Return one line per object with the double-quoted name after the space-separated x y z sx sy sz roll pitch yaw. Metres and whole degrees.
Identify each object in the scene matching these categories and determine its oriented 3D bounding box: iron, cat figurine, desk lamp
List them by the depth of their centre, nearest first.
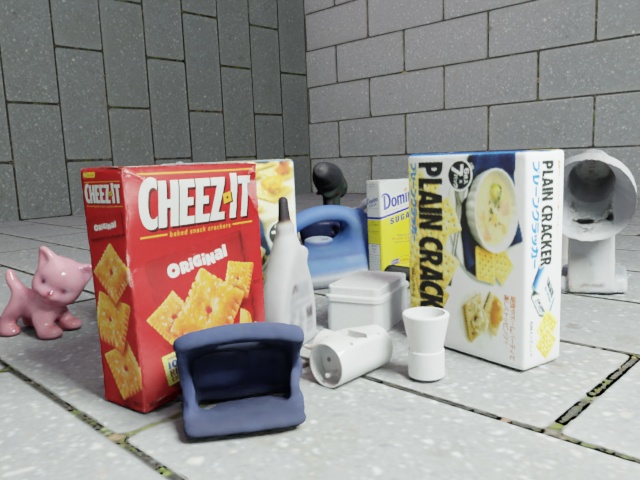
-0.357 0.064 0.748 0.127 0.118 0.067 0 8 16 "cat figurine"
0.405 -0.029 0.861 0.117 0.213 0.204 2 9 26 "desk lamp"
-0.009 0.006 0.985 0.259 0.141 0.118 -7 9 -30 "iron"

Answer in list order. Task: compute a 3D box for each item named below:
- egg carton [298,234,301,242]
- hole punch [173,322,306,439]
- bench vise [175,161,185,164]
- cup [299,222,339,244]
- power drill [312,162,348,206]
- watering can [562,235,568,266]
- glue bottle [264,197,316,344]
-0.058 -0.007 1.349 0.107 0.069 0.150 -4 8 -15 "egg carton"
-0.069 0.104 0.482 0.109 0.091 0.101 -4 8 -11 "hole punch"
-0.199 -0.041 1.084 0.207 0.220 0.121 -4 8 -12 "bench vise"
0.011 0.004 1.158 0.092 0.095 0.117 -9 11 -40 "cup"
0.024 -0.070 1.272 0.075 0.208 0.230 -1 8 8 "power drill"
0.426 -0.044 1.032 0.173 0.194 0.100 -5 9 -22 "watering can"
-0.037 0.037 0.656 0.037 0.173 0.078 2 9 29 "glue bottle"
